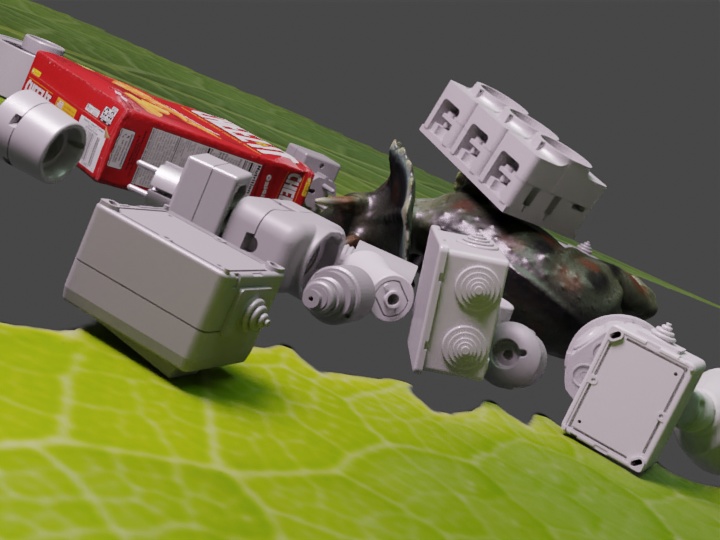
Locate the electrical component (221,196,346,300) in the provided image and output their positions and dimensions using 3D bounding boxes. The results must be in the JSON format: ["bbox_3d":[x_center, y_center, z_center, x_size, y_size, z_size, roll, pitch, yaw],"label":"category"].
[{"bbox_3d":[-0.052,-0.016,0.778,0.059,0.053,0.095,28,11,19],"label":"electrical component"}]

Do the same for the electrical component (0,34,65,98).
[{"bbox_3d":[-0.327,-0.201,1.082,0.108,0.060,0.108,23,10,-4],"label":"electrical component"}]

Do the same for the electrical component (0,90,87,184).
[{"bbox_3d":[-0.231,-0.094,0.774,0.047,0.055,0.055,31,11,14],"label":"electrical component"}]

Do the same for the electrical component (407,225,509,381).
[{"bbox_3d":[0.066,0.022,0.736,0.048,0.099,0.099,11,11,-2],"label":"electrical component"}]

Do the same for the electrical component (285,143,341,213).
[{"bbox_3d":[-0.050,-0.084,1.103,0.047,0.065,0.077,16,13,-38],"label":"electrical component"}]

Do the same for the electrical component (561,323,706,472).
[{"bbox_3d":[0.190,0.079,0.729,0.062,0.096,0.061,29,11,24],"label":"electrical component"}]

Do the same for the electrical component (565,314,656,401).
[{"bbox_3d":[0.192,0.076,0.800,0.080,0.080,0.051,26,16,10],"label":"electrical component"}]

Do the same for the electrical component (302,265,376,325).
[{"bbox_3d":[-0.018,0.017,0.726,0.040,0.040,0.078,27,11,17],"label":"electrical component"}]

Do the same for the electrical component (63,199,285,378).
[{"bbox_3d":[-0.087,0.013,0.528,0.096,0.061,0.062,28,11,20],"label":"electrical component"}]

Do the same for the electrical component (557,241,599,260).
[{"bbox_3d":[0.229,0.016,1.144,0.061,0.096,0.061,21,10,-21],"label":"electrical component"}]

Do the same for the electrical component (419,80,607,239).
[{"bbox_3d":[0.132,-0.101,0.931,0.089,0.061,0.150,17,24,-37],"label":"electrical component"}]

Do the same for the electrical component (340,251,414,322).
[{"bbox_3d":[0.013,0.014,0.787,0.044,0.044,0.065,20,6,-23],"label":"electrical component"}]

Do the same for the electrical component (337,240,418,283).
[{"bbox_3d":[0.000,0.000,0.848,0.081,0.043,0.043,24,10,0],"label":"electrical component"}]

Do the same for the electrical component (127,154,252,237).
[{"bbox_3d":[-0.127,-0.052,0.761,0.077,0.065,0.047,24,10,2],"label":"electrical component"}]

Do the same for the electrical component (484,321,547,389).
[{"bbox_3d":[0.116,0.065,0.785,0.048,0.048,0.062,30,3,29],"label":"electrical component"}]

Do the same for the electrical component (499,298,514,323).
[{"bbox_3d":[0.088,0.040,0.836,0.055,0.047,0.055,23,10,-4],"label":"electrical component"}]
